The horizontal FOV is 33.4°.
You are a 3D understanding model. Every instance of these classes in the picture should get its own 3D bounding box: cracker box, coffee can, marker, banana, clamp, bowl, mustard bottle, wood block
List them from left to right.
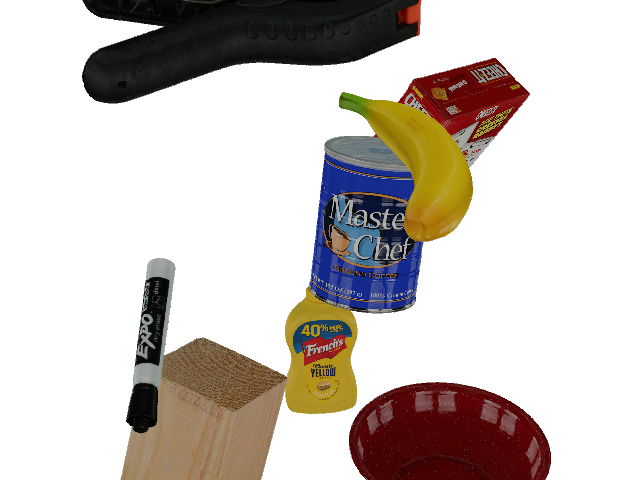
[{"bbox_3d":[-0.107,0.066,0.679,0.020,0.121,0.020,1,-36,1],"label":"marker"},{"bbox_3d":[-0.108,0.199,0.896,0.090,0.206,0.090,22,21,20],"label":"wood block"},{"bbox_3d":[-0.034,-0.100,0.502,0.171,0.039,0.120,-3,40,0],"label":"clamp"},{"bbox_3d":[0.001,0.134,1.423,0.096,0.192,0.058,-2,18,-6],"label":"mustard bottle"},{"bbox_3d":[0.047,-0.017,0.985,0.103,0.140,0.103,6,18,-2],"label":"coffee can"},{"bbox_3d":[0.065,-0.049,0.709,0.069,0.037,0.198,-4,30,-11],"label":"banana"},{"bbox_3d":[0.118,-0.103,1.226,0.163,0.072,0.214,-23,-23,-45],"label":"cracker box"},{"bbox_3d":[0.103,0.185,0.869,0.162,0.055,0.162,1,30,-1],"label":"bowl"}]
